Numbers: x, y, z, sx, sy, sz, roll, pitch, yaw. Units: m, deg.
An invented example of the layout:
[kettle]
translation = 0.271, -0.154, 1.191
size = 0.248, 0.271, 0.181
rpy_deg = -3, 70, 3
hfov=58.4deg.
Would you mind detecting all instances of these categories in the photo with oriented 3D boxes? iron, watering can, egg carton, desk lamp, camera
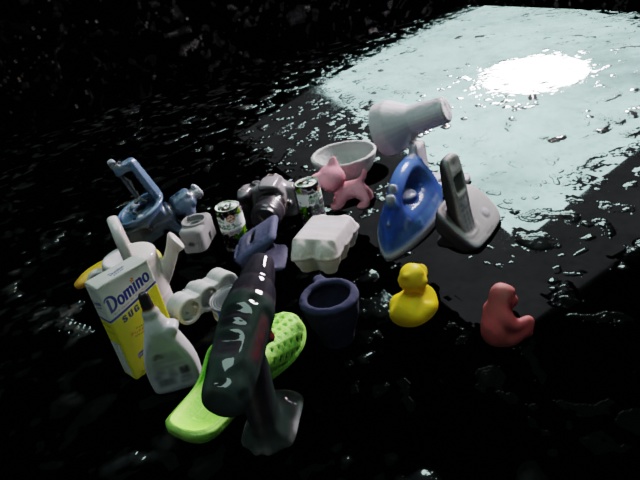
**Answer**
[iron]
translation = 0.167, -0.084, 1.143
size = 0.118, 0.142, 0.259
rpy_deg = 2, 32, 24
[watering can]
translation = -0.340, 0.040, 1.056
size = 0.173, 0.194, 0.100
rpy_deg = -32, 35, -33
[egg carton]
translation = 0.010, 0.004, 1.119
size = 0.107, 0.069, 0.150
rpy_deg = 2, 32, 24
[desk lamp]
translation = 0.221, -0.213, 1.279
size = 0.202, 0.214, 0.118
rpy_deg = 5, 33, 28
[camera]
translation = -0.127, -0.083, 1.293
size = 0.143, 0.101, 0.137
rpy_deg = -4, 30, 15

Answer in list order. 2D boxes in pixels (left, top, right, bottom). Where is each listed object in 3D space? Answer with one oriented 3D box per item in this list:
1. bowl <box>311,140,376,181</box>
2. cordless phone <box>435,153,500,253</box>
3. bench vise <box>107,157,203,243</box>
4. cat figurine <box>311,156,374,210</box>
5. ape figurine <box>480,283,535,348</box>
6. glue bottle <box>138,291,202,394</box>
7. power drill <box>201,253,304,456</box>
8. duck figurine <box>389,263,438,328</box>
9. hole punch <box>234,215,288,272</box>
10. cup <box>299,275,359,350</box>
[bowl]
translation = 0.064, -0.188, 1.439
size = 0.167, 0.075, 0.167
rpy_deg = -9, 29, 5
[cordless phone]
translation = 0.270, -0.085, 1.061
size = 0.093, 0.185, 0.148
rpy_deg = 9, 35, 33
[bench vise]
translation = -0.381, -0.101, 1.298
size = 0.208, 0.220, 0.121
rpy_deg = -33, 35, -33
[cat figurine]
translation = 0.049, -0.132, 1.298
size = 0.127, 0.118, 0.067
rpy_deg = -4, 30, 15
[ape figurine]
translation = 0.264, 0.103, 0.823
size = 0.076, 0.092, 0.077
rpy_deg = -19, 29, -12
[glue bottle]
translation = -0.232, 0.148, 0.843
size = 0.078, 0.173, 0.037
rpy_deg = -14, 29, -3
[power drill]
translation = -0.081, 0.157, 0.733
size = 0.075, 0.209, 0.229
rpy_deg = -5, 29, 12
[duck figurine]
translation = 0.146, 0.081, 0.914
size = 0.077, 0.086, 0.105
rpy_deg = 8, 34, 32
[hole punch]
translation = -0.121, 0.012, 1.132
size = 0.101, 0.091, 0.108
rpy_deg = -10, 29, 4
[cup]
translation = 0.016, 0.114, 0.892
size = 0.092, 0.095, 0.117
rpy_deg = -17, 29, -10
